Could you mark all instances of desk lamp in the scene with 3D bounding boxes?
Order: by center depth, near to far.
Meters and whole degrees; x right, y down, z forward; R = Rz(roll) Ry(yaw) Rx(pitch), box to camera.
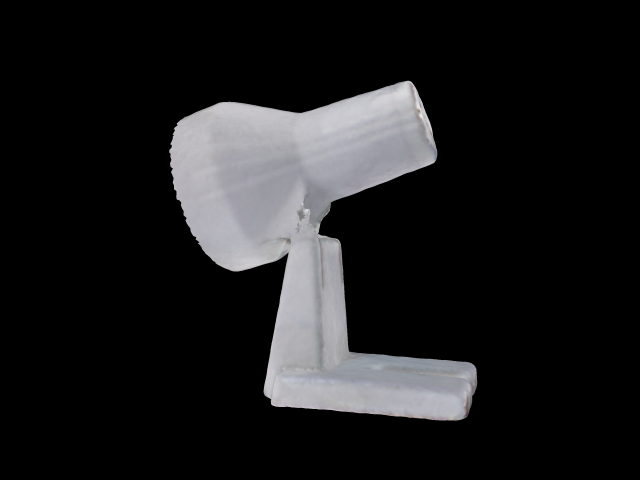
[{"bbox_3d":[0.004,0.001,0.400,0.202,0.213,0.118,0,0,17],"label":"desk lamp"}]
